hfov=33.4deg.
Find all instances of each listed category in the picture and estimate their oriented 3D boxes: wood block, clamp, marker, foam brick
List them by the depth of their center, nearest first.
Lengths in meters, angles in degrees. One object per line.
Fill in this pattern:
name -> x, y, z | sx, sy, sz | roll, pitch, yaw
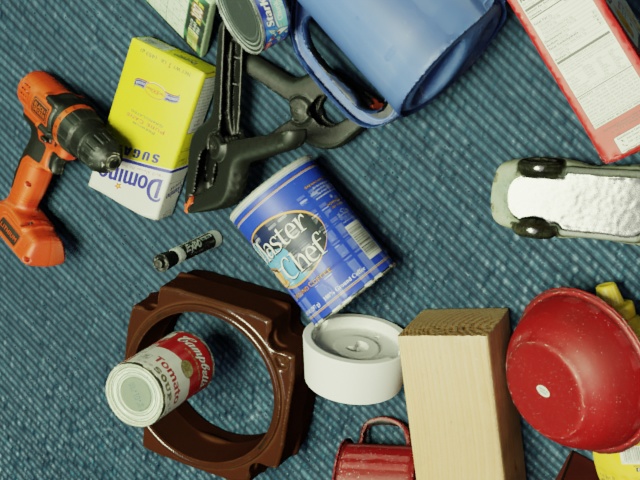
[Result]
foam brick -> 0.247, 0.250, 1.025 | 0.051, 0.078, 0.053 | 27, 114, 14
wood block -> 0.143, 0.177, 1.044 | 0.091, 0.090, 0.206 | -3, 102, 24
clamp -> -0.085, -0.092, 1.062 | 0.165, 0.036, 0.210 | 56, 136, 33
clamp -> -0.020, -0.140, 1.063 | 0.172, 0.039, 0.120 | -6, 105, 27
marker -> -0.137, 0.011, 1.104 | 0.020, 0.121, 0.020 | 5, 105, 22

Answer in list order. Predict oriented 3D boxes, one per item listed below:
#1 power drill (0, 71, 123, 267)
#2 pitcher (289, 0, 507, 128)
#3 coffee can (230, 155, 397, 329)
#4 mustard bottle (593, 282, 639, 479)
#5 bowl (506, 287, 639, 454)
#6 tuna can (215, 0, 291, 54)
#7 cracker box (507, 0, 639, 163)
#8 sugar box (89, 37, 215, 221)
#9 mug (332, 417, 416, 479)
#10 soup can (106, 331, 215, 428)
power drill -> -0.288, -0.068, 1.158 | 0.185, 0.057, 0.188 | 42, 118, 38
pitcher -> 0.035, -0.230, 0.970 | 0.149, 0.145, 0.243 | -41, 79, -15
coffee can -> -0.007, 0.001, 1.057 | 0.103, 0.102, 0.140 | -40, 86, 26
mustard bottle -> 0.287, 0.132, 0.988 | 0.096, 0.058, 0.191 | -11, 99, 35
bowl -> 0.221, 0.127, 0.969 | 0.162, 0.055, 0.162 | 30, 128, 46
tuna can -> -0.063, -0.217, 0.985 | 0.086, 0.033, 0.086 | 49, 158, 27
cracker box -> 0.218, -0.176, 0.882 | 0.072, 0.164, 0.214 | -32, 90, 24
sugar box -> -0.177, -0.117, 1.132 | 0.093, 0.048, 0.176 | 27, 111, 15
mug -> 0.066, 0.241, 1.102 | 0.082, 0.093, 0.117 | -2, 67, 19
soup can -> -0.158, 0.137, 1.062 | 0.069, 0.102, 0.068 | 6, 105, 22
